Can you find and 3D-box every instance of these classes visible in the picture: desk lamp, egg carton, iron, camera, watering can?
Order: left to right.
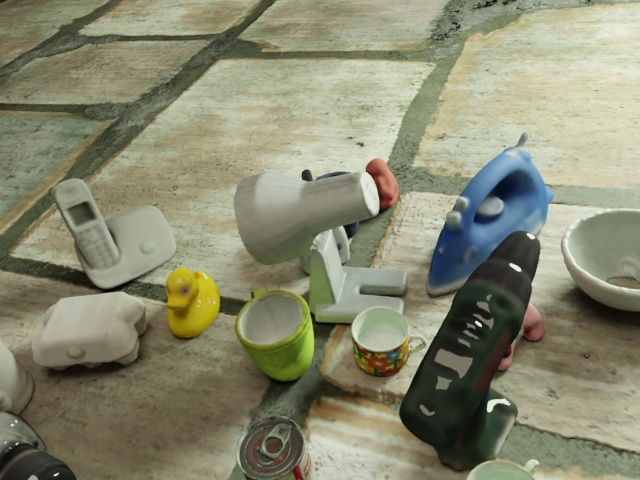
[{"bbox_3d":[-0.459,0.146,0.717,0.172,0.194,0.101,4,42,18],"label":"watering can"},{"bbox_3d":[-0.349,0.267,0.621,0.136,0.101,0.143,11,45,25],"label":"camera"},{"bbox_3d":[-0.320,0.130,0.801,0.150,0.069,0.107,-7,40,5],"label":"egg carton"},{"bbox_3d":[0.007,0.003,0.761,0.203,0.214,0.118,0,41,14],"label":"desk lamp"},{"bbox_3d":[0.232,-0.042,0.817,0.118,0.142,0.259,26,53,36],"label":"iron"}]

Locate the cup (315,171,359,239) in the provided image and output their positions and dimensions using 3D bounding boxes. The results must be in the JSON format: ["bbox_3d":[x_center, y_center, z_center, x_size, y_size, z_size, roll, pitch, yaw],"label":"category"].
[{"bbox_3d":[0.043,-0.045,0.901,0.117,0.095,0.092,17,48,30],"label":"cup"}]

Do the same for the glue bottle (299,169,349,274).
[{"bbox_3d":[-0.004,-0.030,0.833,0.078,0.173,0.037,-17,40,-7],"label":"glue bottle"}]

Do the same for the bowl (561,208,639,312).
[{"bbox_3d":[0.396,0.037,0.738,0.167,0.075,0.167,-7,40,6],"label":"bowl"}]

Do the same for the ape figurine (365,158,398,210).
[{"bbox_3d":[0.095,-0.095,0.950,0.076,0.092,0.077,-27,42,-18],"label":"ape figurine"}]

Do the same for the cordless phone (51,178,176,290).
[{"bbox_3d":[-0.320,-0.026,0.894,0.148,0.185,0.093,-28,43,-19],"label":"cordless phone"}]

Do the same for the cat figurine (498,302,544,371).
[{"bbox_3d":[0.215,0.091,0.683,0.128,0.118,0.067,-36,45,-26],"label":"cat figurine"}]

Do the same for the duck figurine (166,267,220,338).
[{"bbox_3d":[-0.189,0.076,0.821,0.077,0.086,0.104,1,41,14],"label":"duck figurine"}]

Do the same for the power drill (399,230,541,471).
[{"bbox_3d":[0.159,0.128,0.581,0.075,0.209,0.230,19,48,31],"label":"power drill"}]
